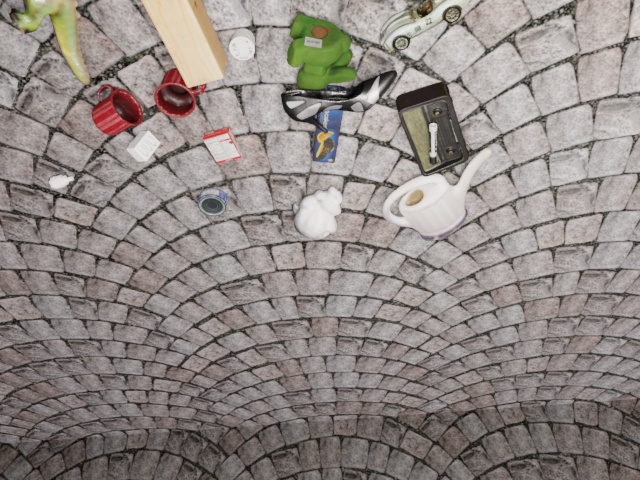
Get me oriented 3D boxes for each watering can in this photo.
[{"bbox_3d":[0.349,-0.114,1.445,0.344,0.106,0.221,-26,132,23],"label":"watering can"}]

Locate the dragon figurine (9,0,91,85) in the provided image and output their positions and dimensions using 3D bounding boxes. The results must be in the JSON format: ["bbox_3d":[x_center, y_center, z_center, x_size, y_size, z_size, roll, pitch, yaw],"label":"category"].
[{"bbox_3d":[-0.501,-0.520,1.007,0.242,0.125,0.402,-22,134,10],"label":"dragon figurine"}]

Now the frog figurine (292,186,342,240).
[{"bbox_3d":[0.004,-0.074,1.472,0.158,0.125,0.136,-24,113,37],"label":"frog figurine"}]
